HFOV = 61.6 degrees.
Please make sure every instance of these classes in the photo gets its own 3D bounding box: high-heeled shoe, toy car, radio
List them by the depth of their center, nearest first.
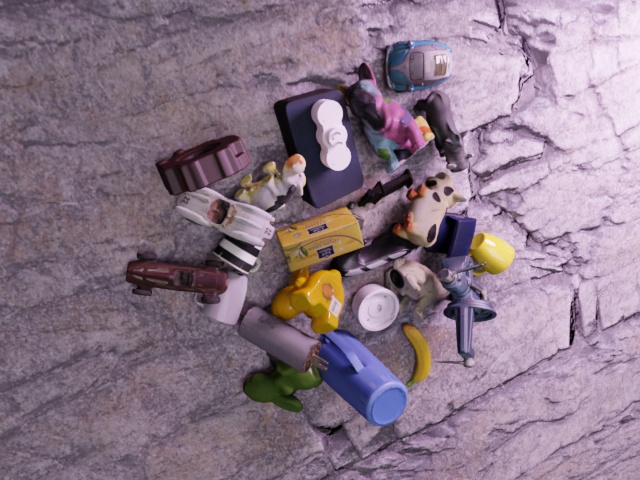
[{"bbox_3d":[-0.186,-0.048,1.063,0.202,0.056,0.073,21,78,3],"label":"toy car"},{"bbox_3d":[-0.285,0.075,1.074,0.202,0.053,0.089,8,88,-8],"label":"toy car"},{"bbox_3d":[0.002,-0.195,1.125,0.131,0.073,0.229,-24,116,-15],"label":"radio"},{"bbox_3d":[0.224,-0.368,1.142,0.162,0.103,0.109,-9,111,-18],"label":"toy car"},{"bbox_3d":[0.137,0.037,1.270,0.248,0.086,0.145,-4,144,-39],"label":"high-heeled shoe"}]

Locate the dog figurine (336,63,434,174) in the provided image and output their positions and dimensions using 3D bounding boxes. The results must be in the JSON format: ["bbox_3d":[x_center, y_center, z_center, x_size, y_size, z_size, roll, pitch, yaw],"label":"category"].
[{"bbox_3d":[0.135,-0.264,1.138,0.108,0.191,0.219,-34,95,32],"label":"dog figurine"}]

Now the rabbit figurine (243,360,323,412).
[{"bbox_3d":[-0.092,0.323,1.255,0.170,0.121,0.158,-28,123,8],"label":"rabbit figurine"}]

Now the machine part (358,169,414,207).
[{"bbox_3d":[0.153,-0.117,1.218,0.139,0.084,0.039,-26,74,-23],"label":"machine part"}]

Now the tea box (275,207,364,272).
[{"bbox_3d":[-0.002,-0.003,1.158,0.170,0.098,0.068,-19,114,-7],"label":"tea box"}]

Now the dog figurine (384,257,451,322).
[{"bbox_3d":[0.267,0.092,1.328,0.190,0.121,0.172,-27,119,-28],"label":"dog figurine"}]

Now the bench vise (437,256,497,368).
[{"bbox_3d":[0.331,0.164,1.224,0.223,0.129,0.240,45,46,-55],"label":"bench vise"}]

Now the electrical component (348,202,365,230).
[{"bbox_3d":[0.071,-0.040,1.232,0.063,0.021,0.094,18,99,-26],"label":"electrical component"}]

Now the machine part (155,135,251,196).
[{"bbox_3d":[-0.216,-0.142,0.998,0.179,0.179,0.056,-25,113,-13],"label":"machine part"}]

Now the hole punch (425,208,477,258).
[{"bbox_3d":[0.336,-0.006,1.319,0.116,0.092,0.142,4,102,-28],"label":"hole punch"}]

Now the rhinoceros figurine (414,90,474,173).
[{"bbox_3d":[0.284,-0.243,1.203,0.073,0.112,0.190,-28,108,-14],"label":"rhinoceros figurine"}]

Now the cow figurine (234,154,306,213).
[{"bbox_3d":[-0.082,-0.105,1.081,0.167,0.068,0.098,-22,130,32],"label":"cow figurine"}]

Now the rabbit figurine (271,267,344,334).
[{"bbox_3d":[-0.040,0.121,1.179,0.121,0.173,0.162,39,46,-29],"label":"rabbit figurine"}]

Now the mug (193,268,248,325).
[{"bbox_3d":[-0.208,0.112,1.141,0.109,0.081,0.107,26,86,-20],"label":"mug"}]

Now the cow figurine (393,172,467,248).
[{"bbox_3d":[0.260,-0.073,1.243,0.127,0.085,0.195,32,68,-20],"label":"cow figurine"}]

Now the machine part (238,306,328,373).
[{"bbox_3d":[-0.087,0.212,1.155,0.079,0.243,0.079,-51,158,-30],"label":"machine part"}]
